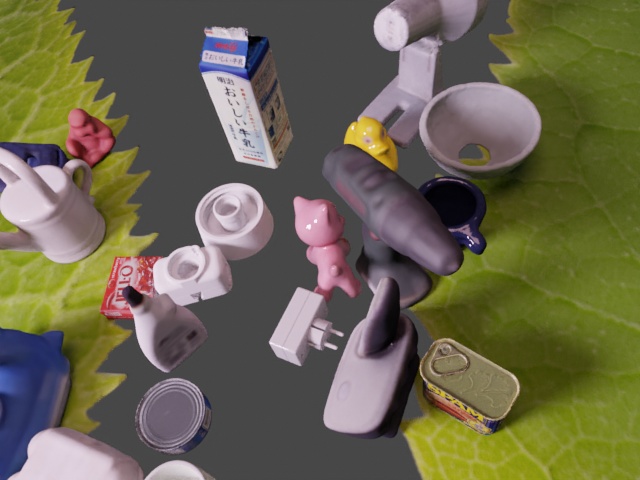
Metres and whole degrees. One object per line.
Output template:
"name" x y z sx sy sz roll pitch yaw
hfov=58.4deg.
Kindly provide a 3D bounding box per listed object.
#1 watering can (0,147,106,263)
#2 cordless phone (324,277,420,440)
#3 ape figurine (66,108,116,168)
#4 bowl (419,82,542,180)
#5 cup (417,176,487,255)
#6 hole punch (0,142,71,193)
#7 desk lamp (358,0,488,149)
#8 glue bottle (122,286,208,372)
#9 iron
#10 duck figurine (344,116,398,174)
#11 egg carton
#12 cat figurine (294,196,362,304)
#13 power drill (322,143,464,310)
"watering can" -0.393 -0.050 0.798 0.100 0.194 0.173 6 59 13
"cordless phone" 0.053 0.129 0.619 0.094 0.185 0.148 11 61 16
"ape figurine" -0.381 -0.176 0.936 0.077 0.092 0.076 -9 57 4
"bowl" 0.228 -0.145 0.828 0.167 0.075 0.167 -4 58 7
"cup" 0.173 -0.013 0.741 0.092 0.095 0.117 -29 58 -9
"hole punch" -0.453 -0.108 0.906 0.101 0.091 0.108 -17 57 -1
"desk lamp" 0.147 -0.282 0.844 0.117 0.214 0.203 31 68 25
"glue bottle" -0.193 0.098 0.685 0.078 0.173 0.037 -41 60 -16
"iron" -0.393 0.212 0.665 0.118 0.142 0.258 -4 58 7
"duck figurine" 0.073 -0.147 0.848 0.077 0.086 0.104 -27 58 -8
"egg carton" -0.277 0.279 0.647 0.150 0.069 0.107 14 62 18
"cat figurine" 0.007 0.003 0.745 0.067 0.118 0.127 -16 57 -1
"power drill" 0.087 -0.003 0.682 0.076 0.209 0.229 -32 59 -11
